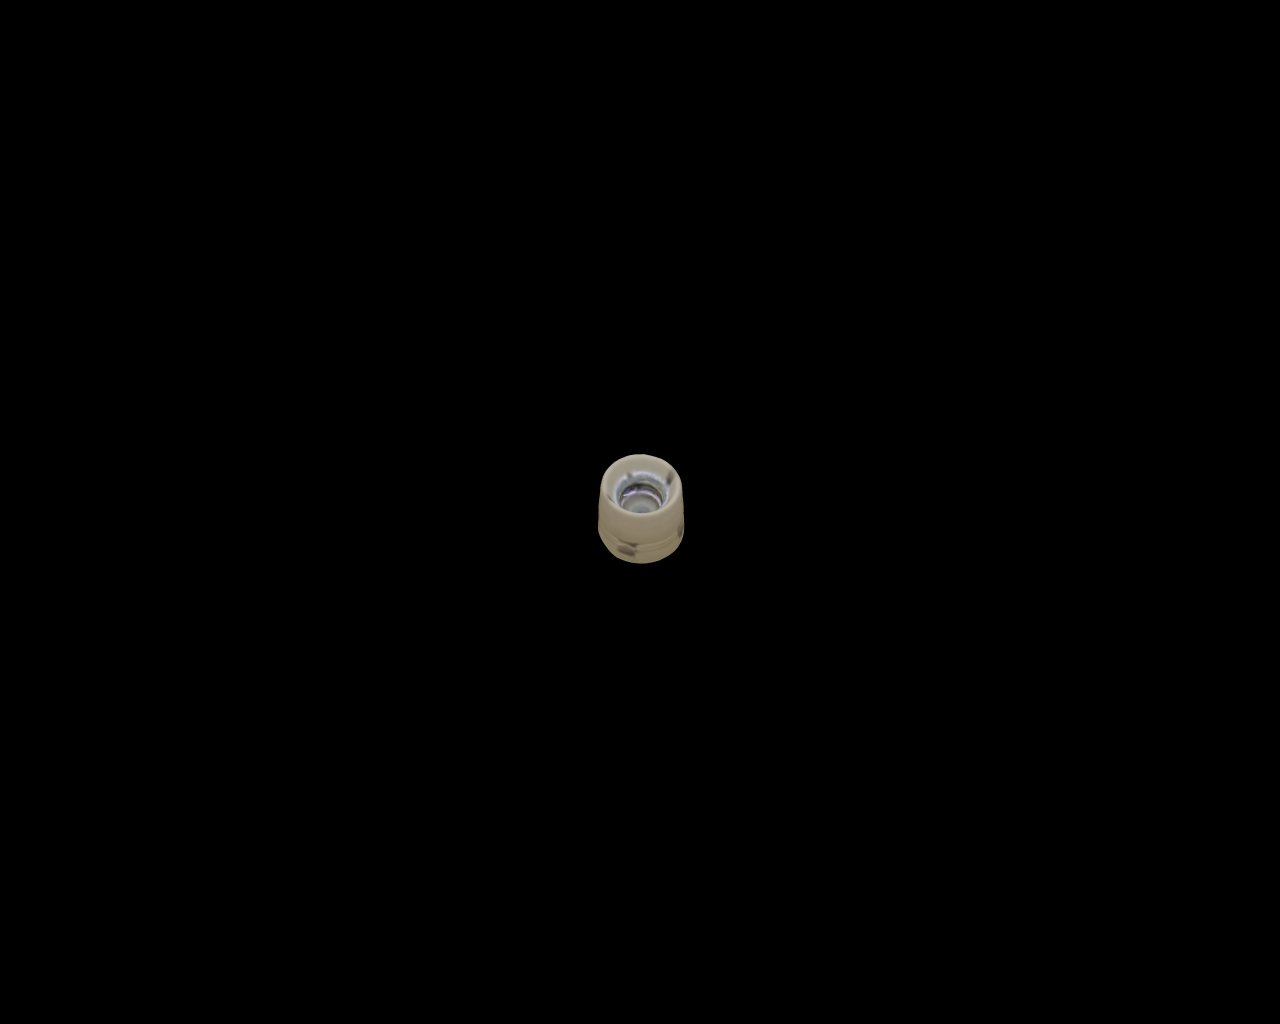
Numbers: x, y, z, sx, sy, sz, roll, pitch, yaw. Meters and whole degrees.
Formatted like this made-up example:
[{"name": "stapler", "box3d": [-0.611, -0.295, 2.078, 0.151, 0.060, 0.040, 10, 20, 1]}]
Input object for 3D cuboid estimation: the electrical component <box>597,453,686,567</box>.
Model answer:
[{"name": "electrical component", "box3d": [0.001, -0.003, 0.650, 0.055, 0.055, 0.047, 0, -37, 0]}]
